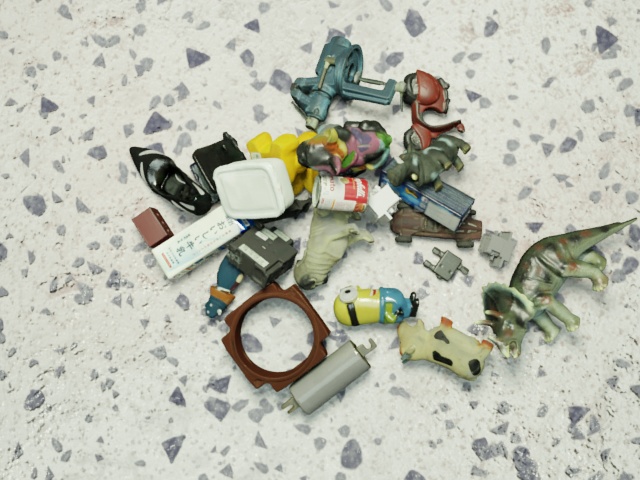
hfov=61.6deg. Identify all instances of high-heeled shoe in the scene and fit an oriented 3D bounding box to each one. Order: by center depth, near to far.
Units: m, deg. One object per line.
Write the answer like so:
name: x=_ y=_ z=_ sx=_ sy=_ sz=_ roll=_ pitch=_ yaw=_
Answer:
high-heeled shoe: x=-0.336 y=-0.134 z=1.163 sx=0.249 sy=0.145 sz=0.086 roll=35 pitch=88 yaw=2

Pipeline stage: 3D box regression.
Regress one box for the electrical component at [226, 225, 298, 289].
electrical component: x=-0.117 y=0.028 z=1.153 sx=0.115 sy=0.134 sz=0.058 roll=39 pitch=134 yaw=14

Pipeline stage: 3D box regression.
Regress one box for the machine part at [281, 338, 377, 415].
machine part: x=0.022 y=0.294 z=1.154 sx=0.243 sy=0.079 sz=0.079 roll=-37 pitch=86 yaw=-1

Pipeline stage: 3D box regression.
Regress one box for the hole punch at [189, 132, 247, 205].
hole punch: x=-0.221 y=-0.152 z=1.198 sx=0.116 sy=0.092 sz=0.142 roll=-27 pitch=82 yaw=-28

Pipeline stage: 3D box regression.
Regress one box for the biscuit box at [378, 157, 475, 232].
biscuit box: x=0.223 y=-0.101 z=1.147 sx=0.203 sy=0.059 sz=0.063 roll=34 pitch=61 yaw=18

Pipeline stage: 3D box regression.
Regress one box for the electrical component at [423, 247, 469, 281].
electrical component: x=0.279 y=0.059 z=1.185 sx=0.094 sy=0.021 sz=0.063 roll=34 pitch=89 yaw=3

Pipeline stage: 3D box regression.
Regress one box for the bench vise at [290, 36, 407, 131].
bench vise: x=0.062 y=-0.329 z=1.162 sx=0.241 sy=0.128 sz=0.223 roll=17 pitch=71 yaw=20

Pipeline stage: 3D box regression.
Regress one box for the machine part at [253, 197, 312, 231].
machine part: x=-0.079 y=-0.058 z=1.163 sx=0.139 sy=0.084 sz=0.039 roll=-20 pitch=87 yaw=-22

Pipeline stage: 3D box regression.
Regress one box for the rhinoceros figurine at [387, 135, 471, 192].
rhinoceros figurine: x=0.222 y=-0.163 z=1.108 sx=0.190 sy=0.073 sz=0.112 roll=-32 pitch=63 yaw=-26

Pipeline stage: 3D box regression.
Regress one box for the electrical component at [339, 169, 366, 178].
electrical component: x=0.072 y=-0.179 z=1.196 sx=0.119 sy=0.048 sz=0.075 roll=-36 pitch=86 yaw=-1

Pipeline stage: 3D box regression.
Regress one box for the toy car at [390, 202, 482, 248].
toy car: x=0.256 y=-0.032 z=1.178 sx=0.202 sy=0.053 sz=0.089 roll=6 pitch=83 yaw=4

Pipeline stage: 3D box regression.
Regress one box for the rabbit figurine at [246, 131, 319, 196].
rabbit figurine: x=-0.050 y=-0.172 z=1.159 sx=0.122 sy=0.173 sz=0.162 roll=-3 pitch=116 yaw=40

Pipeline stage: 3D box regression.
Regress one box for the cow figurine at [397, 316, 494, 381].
cow figurine: x=0.253 y=0.230 z=1.141 sx=0.195 sy=0.085 sz=0.127 roll=27 pitch=77 yaw=17

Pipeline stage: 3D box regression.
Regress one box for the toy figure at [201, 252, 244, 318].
toy figure: x=-0.208 y=0.101 z=1.186 sx=0.057 sy=0.064 sz=0.154 roll=21 pitch=93 yaw=-34

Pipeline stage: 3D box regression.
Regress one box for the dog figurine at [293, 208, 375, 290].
dog figurine: x=-0.004 y=-0.003 z=1.172 sx=0.190 sy=0.121 sz=0.172 roll=-38 pitch=51 yaw=17

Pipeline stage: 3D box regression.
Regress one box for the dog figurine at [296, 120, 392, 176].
dog figurine: x=0.053 y=-0.179 z=1.061 sx=0.192 sy=0.219 sz=0.108 roll=-4 pitch=102 yaw=4

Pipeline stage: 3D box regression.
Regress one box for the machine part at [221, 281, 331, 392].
machine part: x=-0.095 y=0.206 z=1.161 sx=0.201 sy=0.087 sz=0.201 roll=-37 pitch=87 yaw=0

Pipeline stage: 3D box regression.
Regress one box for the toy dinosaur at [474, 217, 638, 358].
toy dinosaur: x=0.481 y=0.075 z=1.134 sx=0.192 sy=0.131 sz=0.405 roll=34 pitch=82 yaw=4

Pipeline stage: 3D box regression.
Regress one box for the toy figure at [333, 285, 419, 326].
toy figure: x=0.119 y=0.144 z=1.157 sx=0.180 sy=0.082 sz=0.089 roll=4 pitch=84 yaw=2

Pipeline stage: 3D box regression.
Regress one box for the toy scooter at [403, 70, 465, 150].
toy scooter: x=0.251 y=-0.283 z=1.182 sx=0.135 sy=0.075 sz=0.183 roll=-1 pitch=89 yaw=2
